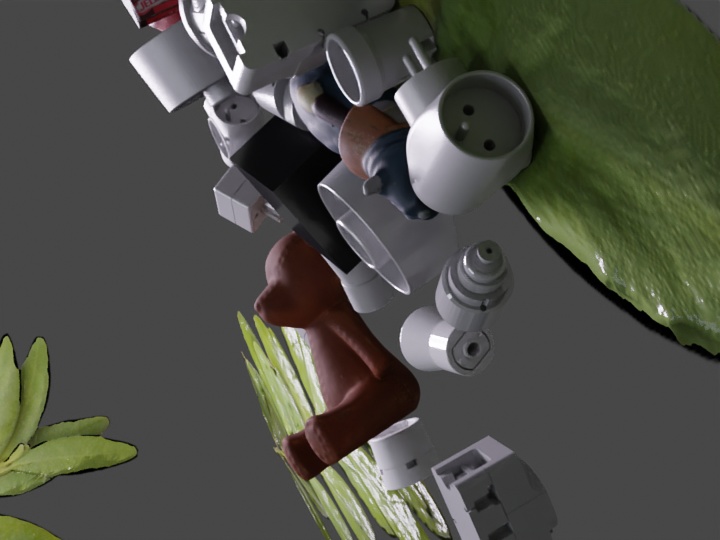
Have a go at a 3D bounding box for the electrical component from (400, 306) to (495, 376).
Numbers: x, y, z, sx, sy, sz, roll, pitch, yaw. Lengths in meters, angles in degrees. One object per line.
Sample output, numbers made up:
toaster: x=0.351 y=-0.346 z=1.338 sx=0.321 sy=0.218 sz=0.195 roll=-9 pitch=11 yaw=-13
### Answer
electrical component: x=0.059 y=0.048 z=0.695 sx=0.044 sy=0.044 sz=0.065 roll=66 pitch=162 yaw=-12

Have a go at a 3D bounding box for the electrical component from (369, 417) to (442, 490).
electrical component: x=0.040 y=0.163 z=0.960 sx=0.047 sy=0.055 sz=0.055 roll=67 pitch=167 yaw=-1

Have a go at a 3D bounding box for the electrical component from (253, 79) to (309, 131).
electrical component: x=-0.042 y=-0.122 z=0.739 sx=0.081 sy=0.043 sz=0.043 roll=38 pitch=152 yaw=61

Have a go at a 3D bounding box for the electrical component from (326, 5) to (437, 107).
electrical component: x=0.011 y=-0.111 z=0.552 sx=0.040 sy=0.046 sz=0.040 roll=57 pitch=165 yaw=24

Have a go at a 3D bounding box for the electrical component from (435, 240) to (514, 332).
electrical component: x=0.065 y=0.005 z=0.589 sx=0.040 sy=0.040 sz=0.078 roll=59 pitch=166 yaw=18

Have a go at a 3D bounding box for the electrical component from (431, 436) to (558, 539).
electrical component: x=0.097 y=0.166 z=0.741 sx=0.089 sy=0.056 sz=0.050 roll=67 pitch=166 yaw=-14

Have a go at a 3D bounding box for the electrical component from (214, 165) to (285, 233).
electrical component: x=-0.078 y=-0.067 z=0.956 sx=0.077 sy=0.065 sz=0.047 roll=29 pitch=157 yaw=13

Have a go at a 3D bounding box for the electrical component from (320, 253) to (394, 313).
electrical component: x=0.000 y=0.000 z=0.825 sx=0.044 sy=0.044 sz=0.065 roll=39 pitch=157 yaw=60

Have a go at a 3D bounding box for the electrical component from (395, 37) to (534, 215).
electrical component: x=0.043 y=-0.074 z=0.511 sx=0.079 sy=0.044 sz=0.077 roll=61 pitch=167 yaw=10

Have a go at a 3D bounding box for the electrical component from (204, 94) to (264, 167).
electrical component: x=-0.118 y=-0.142 z=0.986 sx=0.079 sy=0.044 sz=0.077 roll=57 pitch=166 yaw=22

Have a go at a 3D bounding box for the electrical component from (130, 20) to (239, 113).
electrical component: x=-0.108 y=-0.156 z=0.796 sx=0.060 sy=0.108 sz=0.108 roll=59 pitch=167 yaw=-9

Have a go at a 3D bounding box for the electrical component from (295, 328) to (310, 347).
electrical component: x=-0.027 y=0.055 z=1.005 sx=0.047 sy=0.055 sz=0.055 roll=54 pitch=164 yaw=23

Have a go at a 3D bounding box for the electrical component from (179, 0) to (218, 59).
electrical component: x=-0.069 y=-0.169 z=0.676 sx=0.051 sy=0.080 sz=0.080 roll=28 pitch=143 yaw=59

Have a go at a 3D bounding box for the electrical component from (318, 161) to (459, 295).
electrical component: x=0.021 y=-0.036 z=0.676 sx=0.099 sy=0.064 sz=0.099 roll=49 pitch=172 yaw=9

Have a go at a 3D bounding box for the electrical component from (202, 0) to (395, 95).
electrical component: x=-0.035 y=-0.138 z=0.582 sx=0.050 sy=0.089 sz=0.056 roll=63 pitch=167 yaw=1
